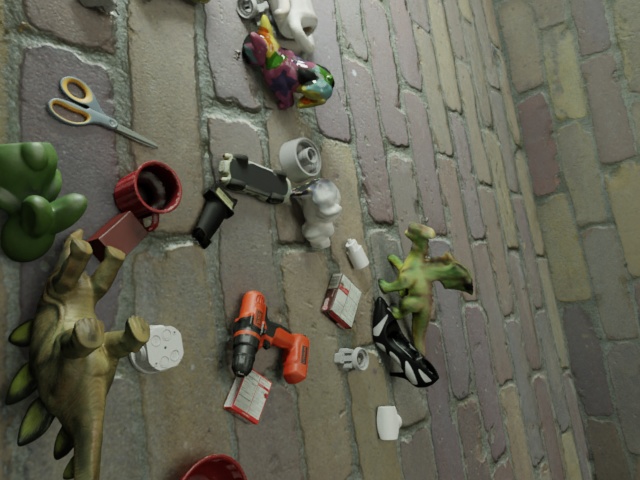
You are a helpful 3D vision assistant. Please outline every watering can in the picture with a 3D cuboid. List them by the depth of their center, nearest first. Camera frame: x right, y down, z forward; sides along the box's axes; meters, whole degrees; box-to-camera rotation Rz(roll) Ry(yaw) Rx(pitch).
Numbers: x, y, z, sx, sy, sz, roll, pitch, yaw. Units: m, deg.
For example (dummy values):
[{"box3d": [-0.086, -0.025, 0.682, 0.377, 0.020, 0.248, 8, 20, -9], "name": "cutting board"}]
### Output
[{"box3d": [-0.078, -0.587, 1.277, 0.349, 0.103, 0.224, -21, 91, -77], "name": "watering can"}]

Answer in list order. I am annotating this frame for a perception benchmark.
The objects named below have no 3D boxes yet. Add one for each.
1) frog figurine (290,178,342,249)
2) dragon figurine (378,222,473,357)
[{"box3d": [0.004, -0.062, 1.226, 0.124, 0.137, 0.158, -35, 105, -32], "name": "frog figurine"}, {"box3d": [0.311, 0.139, 1.450, 0.124, 0.241, 0.408, -33, 101, -55], "name": "dragon figurine"}]
